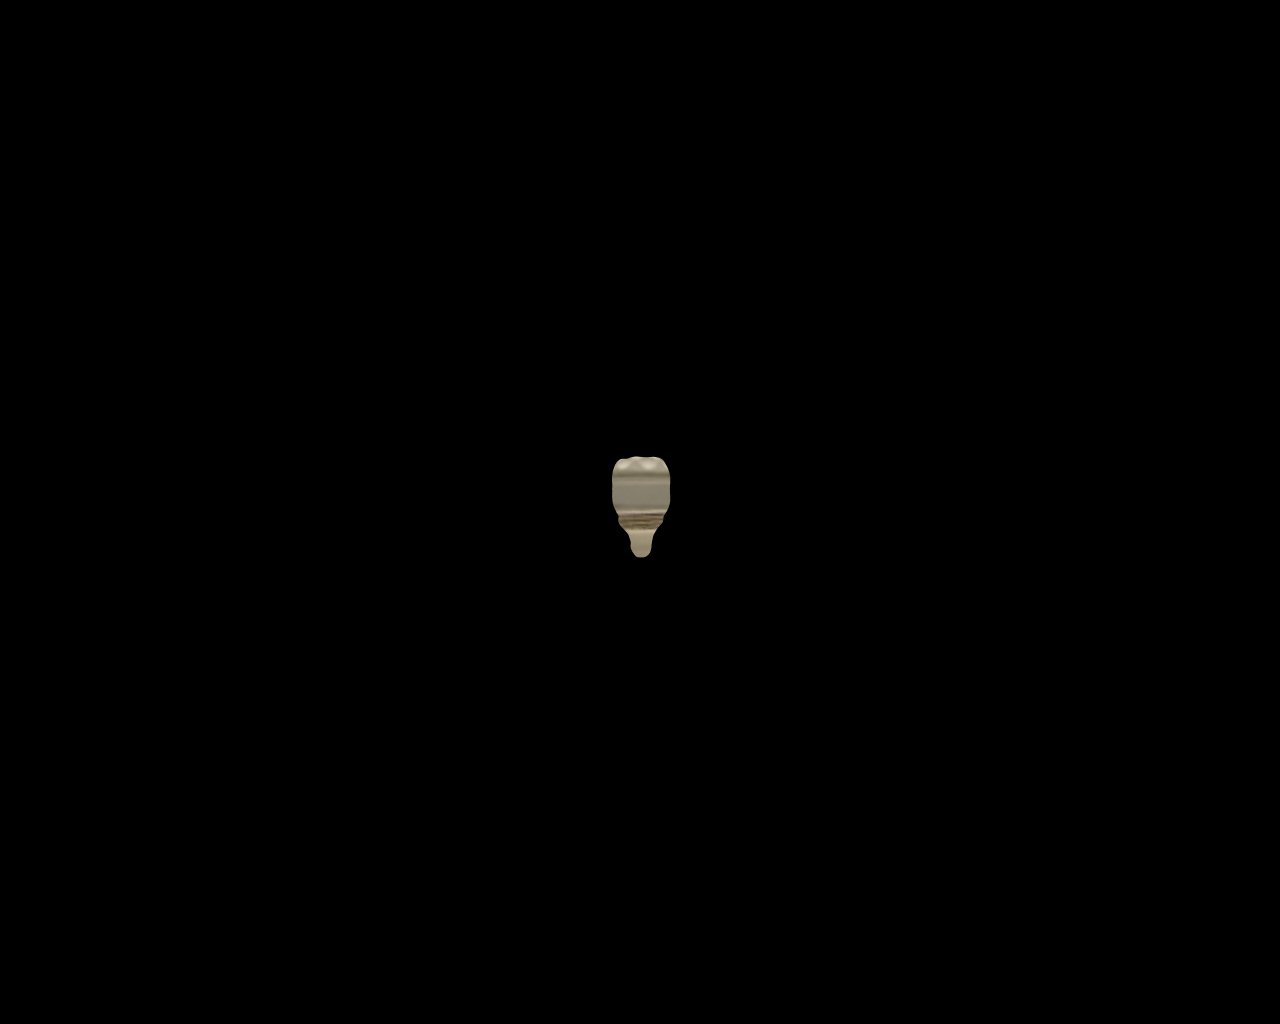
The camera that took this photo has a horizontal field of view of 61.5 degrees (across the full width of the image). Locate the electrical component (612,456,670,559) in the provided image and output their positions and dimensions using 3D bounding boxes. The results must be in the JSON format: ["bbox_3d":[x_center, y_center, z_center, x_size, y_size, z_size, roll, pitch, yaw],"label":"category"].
[{"bbox_3d":[0.001,-0.003,0.650,0.035,0.061,0.035,0,0,0],"label":"electrical component"}]
